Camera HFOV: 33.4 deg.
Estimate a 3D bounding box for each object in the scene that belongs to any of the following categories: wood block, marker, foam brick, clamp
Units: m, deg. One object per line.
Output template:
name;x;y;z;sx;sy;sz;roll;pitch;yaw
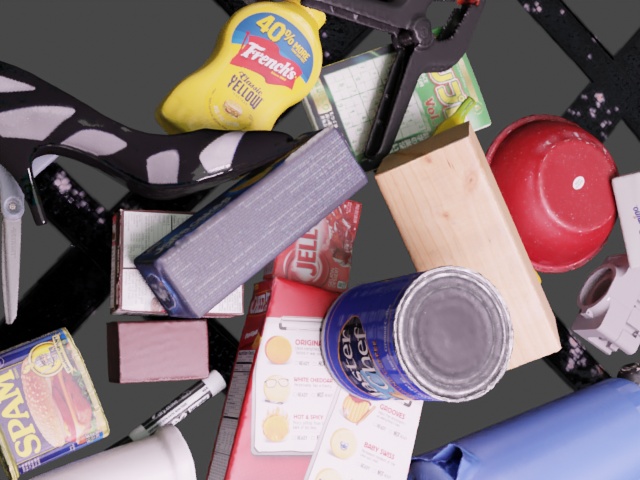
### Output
wood block;0.134;0.010;0.960;0.090;0.090;0.206;-23;100;14
marker;-0.133;0.153;0.909;0.121;0.020;0.020;-36;97;-20
foam brick;-0.136;0.093;0.896;0.078;0.053;0.051;0;84;-21
clamp;0.084;-0.179;0.989;0.209;0.036;0.164;-29;109;-34

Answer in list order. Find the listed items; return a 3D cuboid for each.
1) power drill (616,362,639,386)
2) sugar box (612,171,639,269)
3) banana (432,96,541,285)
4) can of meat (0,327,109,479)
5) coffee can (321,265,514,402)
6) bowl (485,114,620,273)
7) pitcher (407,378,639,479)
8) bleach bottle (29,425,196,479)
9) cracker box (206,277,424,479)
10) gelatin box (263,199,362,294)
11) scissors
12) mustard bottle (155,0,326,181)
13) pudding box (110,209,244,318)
power drill;0.396;0.185;1.065;0.187;0.057;0.184;-20;99;-7
sugar box;0.366;-0.027;1.071;0.175;0.048;0.093;-8;85;-44
banana;0.146;-0.033;1.014;0.070;0.037;0.198;-19;99;15
can of meat;-0.227;0.130;0.857;0.083;0.058;0.102;-22;93;-24
coffee can;0.074;0.078;0.855;0.102;0.140;0.103;3;81;-22
bowl;0.240;-0.050;1.052;0.161;0.055;0.162;3;83;-21
pitcher;0.202;0.225;0.978;0.242;0.149;0.145;-19;76;-25
bleach bottle;-0.222;0.227;0.835;0.250;0.068;0.102;-13;115;-20
cracker box;-0.001;0.157;0.930;0.164;0.072;0.213;17;77;-20
gelatin box;-0.006;0.001;0.967;0.073;0.030;0.089;14;79;-19
scissors;-0.239;-0.039;0.891;0.096;0.016;0.202;-15;90;-21
mustard bottle;-0.054;-0.152;0.947;0.096;0.058;0.191;40;74;-14
pudding box;-0.122;0.021;0.917;0.113;0.039;0.090;3;82;-22
